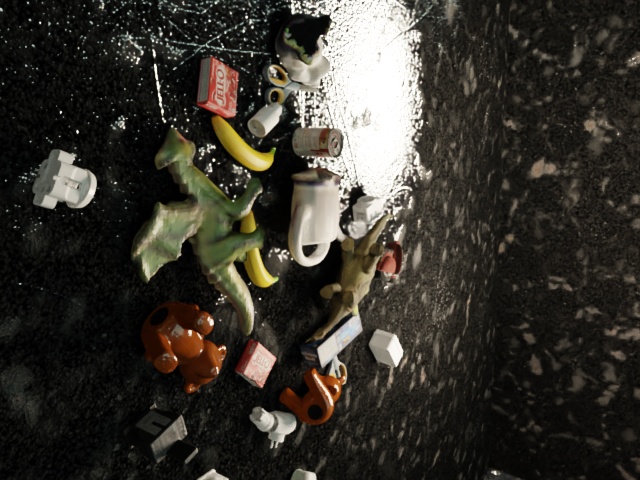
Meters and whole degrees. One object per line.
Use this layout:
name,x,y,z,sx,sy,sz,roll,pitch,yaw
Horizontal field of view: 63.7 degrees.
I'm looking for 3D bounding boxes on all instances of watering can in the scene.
watering can,0.004,-0.062,1.228,0.350,0.104,0.223,-22,116,-68

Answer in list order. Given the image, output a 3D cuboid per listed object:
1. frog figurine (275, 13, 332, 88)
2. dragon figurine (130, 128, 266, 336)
frog figurine,-0.035,-0.405,1.116,0.158,0.123,0.138,113,-19,-80
dragon figurine,-0.219,0.009,0.916,0.244,0.122,0.407,-9,103,-39
